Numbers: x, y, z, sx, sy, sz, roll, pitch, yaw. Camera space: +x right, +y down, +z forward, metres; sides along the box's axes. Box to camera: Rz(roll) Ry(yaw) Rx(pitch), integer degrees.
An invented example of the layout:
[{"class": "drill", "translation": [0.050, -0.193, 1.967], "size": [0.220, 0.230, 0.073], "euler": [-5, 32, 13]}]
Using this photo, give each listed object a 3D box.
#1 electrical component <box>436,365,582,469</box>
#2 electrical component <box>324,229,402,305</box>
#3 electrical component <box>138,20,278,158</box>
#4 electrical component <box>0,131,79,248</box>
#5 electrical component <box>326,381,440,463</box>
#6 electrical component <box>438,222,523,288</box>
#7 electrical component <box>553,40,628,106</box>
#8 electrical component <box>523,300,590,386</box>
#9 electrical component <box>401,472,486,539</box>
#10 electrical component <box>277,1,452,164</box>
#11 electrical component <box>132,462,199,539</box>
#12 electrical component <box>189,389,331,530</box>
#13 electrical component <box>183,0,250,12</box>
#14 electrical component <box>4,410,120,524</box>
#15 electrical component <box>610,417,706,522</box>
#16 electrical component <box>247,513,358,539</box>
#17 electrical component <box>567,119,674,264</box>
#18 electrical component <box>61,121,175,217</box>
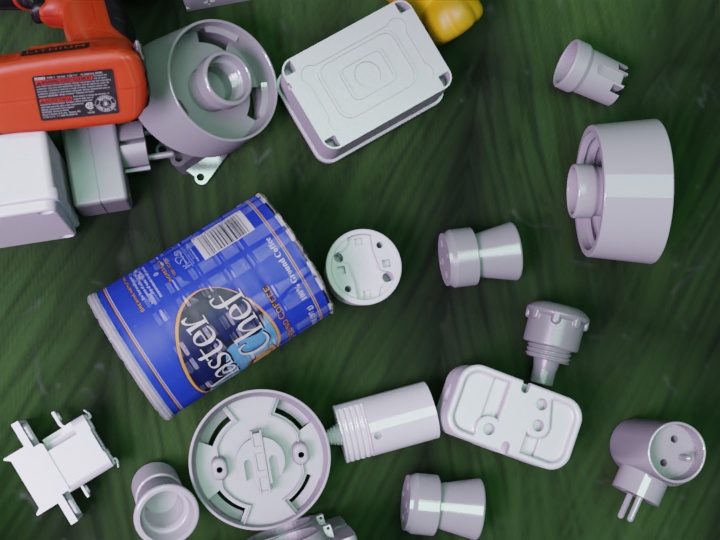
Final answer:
[{"class": "electrical component", "translation": [0.107, 0.108, 0.795], "size": [0.095, 0.059, 0.053], "euler": [21, 82, -5]}, {"class": "electrical component", "translation": [0.000, 0.000, 0.799], "size": [0.055, 0.047, 0.055], "euler": [1, 84, -7]}, {"class": "electrical component", "translation": [-0.112, -0.132, 0.784], "size": [0.099, 0.064, 0.099], "euler": [8, 77, -36]}, {"class": "electrical component", "translation": [-0.258, -0.051, 0.741], "size": [0.109, 0.108, 0.056], "euler": [-9, 83, -8]}, {"class": "electrical component", "translation": [0.014, 0.113, 0.791], "size": [0.081, 0.043, 0.043], "euler": [-14, 86, -8]}, {"class": "electrical component", "translation": [0.091, -0.011, 0.813], "size": [0.055, 0.045, 0.045], "euler": [-7, 85, -7]}, {"class": "electrical component", "translation": [0.181, -0.153, 0.842], "size": [0.046, 0.040, 0.040], "euler": [22, 82, -11]}, {"class": "electrical component", "translation": [0.145, 0.056, 0.814], "size": [0.048, 0.048, 0.062], "euler": [14, 89, -6]}, {"class": "electrical component", "translation": [0.061, 0.173, 0.791], "size": [0.055, 0.045, 0.045], "euler": [7, 83, -6]}, {"class": "electrical component", "translation": [0.002, -0.139, 0.809], "size": [0.113, 0.057, 0.078], "euler": [-30, 89, -9]}, {"class": "electrical component", "translation": [-0.140, 0.161, 0.756], "size": [0.044, 0.065, 0.044], "euler": [-3, 100, -18]}, {"class": "electrical component", "translation": [-0.072, 0.134, 0.768], "size": [0.099, 0.064, 0.099], "euler": [1, 84, -7]}, {"class": "electrical component", "translation": [-0.104, -0.283, 0.808], "size": [0.089, 0.062, 0.150], "euler": [-12, 86, -8]}, {"class": "electrical component", "translation": [-0.210, 0.135, 0.762], "size": [0.064, 0.042, 0.081], "euler": [-31, 89, -11]}, {"class": "electrical component", "translation": [0.212, 0.148, 0.796], "size": [0.043, 0.077, 0.079], "euler": [27, 82, -4]}, {"class": "electrical component", "translation": [-0.089, 0.227, 0.736], "size": [0.186, 0.105, 0.060], "euler": [-19, 87, -9]}, {"class": "electrical component", "translation": [0.188, -0.059, 0.801], "size": [0.060, 0.108, 0.108], "euler": [0, 84, -1]}, {"class": "electrical component", "translation": [-0.175, -0.088, 0.786], "size": [0.076, 0.047, 0.083], "euler": [-10, 86, -8]}]
